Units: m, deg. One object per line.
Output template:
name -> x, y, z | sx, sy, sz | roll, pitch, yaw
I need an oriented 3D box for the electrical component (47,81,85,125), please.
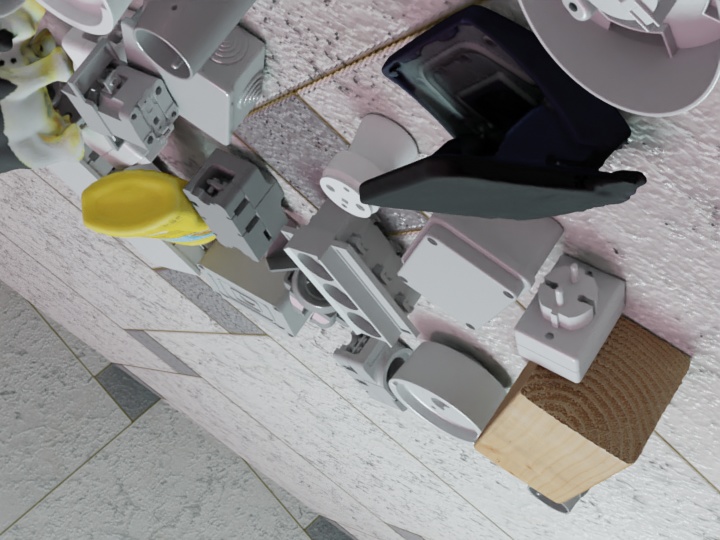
electrical component -> -0.290, -0.154, 0.975 | 0.099, 0.099, 0.064 | 37, 156, -4

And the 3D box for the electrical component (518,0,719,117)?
electrical component -> 0.103, -0.115, 0.405 | 0.099, 0.064, 0.099 | 32, 162, 12

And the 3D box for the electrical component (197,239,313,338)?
electrical component -> -0.100, 0.010, 1.103 | 0.113, 0.057, 0.078 | 28, 161, 23

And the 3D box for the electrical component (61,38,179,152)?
electrical component -> -0.167, -0.119, 0.760 | 0.064, 0.042, 0.081 | 23, 160, 23

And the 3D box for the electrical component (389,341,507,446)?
electrical component -> 0.088, 0.111, 1.012 | 0.108, 0.060, 0.108 | 32, 162, 12

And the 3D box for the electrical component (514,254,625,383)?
electrical component -> 0.135, 0.023, 0.695 | 0.047, 0.065, 0.076 | 27, 160, 25

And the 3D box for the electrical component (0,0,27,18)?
electrical component -> -0.281, -0.228, 0.771 | 0.064, 0.099, 0.099 | 14, 153, 35

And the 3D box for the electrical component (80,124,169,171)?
electrical component -> -0.199, -0.126, 0.930 | 0.061, 0.061, 0.096 | 41, 161, -18

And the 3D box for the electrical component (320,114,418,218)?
electrical component -> 0.006, -0.069, 0.715 | 0.045, 0.055, 0.045 | 32, 162, 12

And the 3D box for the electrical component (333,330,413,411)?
electrical component -> 0.025, 0.101, 1.119 | 0.056, 0.050, 0.089 | 16, 154, 46

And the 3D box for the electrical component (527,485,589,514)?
electrical component -> 0.185, 0.166, 0.952 | 0.044, 0.077, 0.079 | 27, 160, 27

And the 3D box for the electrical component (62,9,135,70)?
electrical component -> -0.183, -0.159, 0.837 | 0.056, 0.050, 0.089 | 24, 159, 31

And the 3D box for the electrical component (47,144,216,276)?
electrical component -> -0.234, -0.081, 1.111 | 0.105, 0.060, 0.186 | 12, 151, 52

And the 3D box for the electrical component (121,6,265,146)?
electrical component -> -0.114, -0.144, 0.749 | 0.100, 0.048, 0.099 | 34, 162, 3

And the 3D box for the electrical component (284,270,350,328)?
electrical component -> -0.034, 0.017, 1.005 | 0.078, 0.058, 0.057 | 33, 165, 7

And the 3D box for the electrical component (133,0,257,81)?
electrical component -> -0.106, -0.158, 0.653 | 0.079, 0.077, 0.043 | 15, 153, 48

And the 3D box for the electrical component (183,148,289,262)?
electrical component -> -0.104, -0.059, 0.937 | 0.050, 0.055, 0.089 | 25, 159, 29

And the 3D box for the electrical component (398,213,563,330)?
electrical component -> 0.078, -0.011, 0.728 | 0.078, 0.057, 0.113 | 35, 162, 1

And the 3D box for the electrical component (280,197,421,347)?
electrical component -> 0.000, 0.000, 0.887 | 0.079, 0.063, 0.121 | 17, 155, 44

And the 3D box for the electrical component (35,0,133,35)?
electrical component -> -0.183, -0.211, 0.687 | 0.108, 0.060, 0.108 | 32, 162, 12
